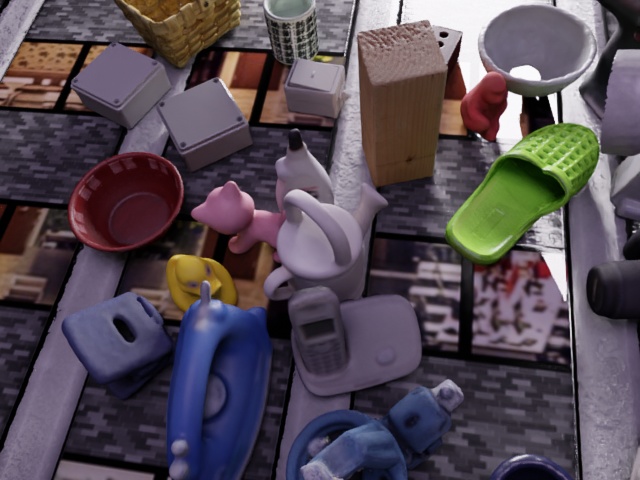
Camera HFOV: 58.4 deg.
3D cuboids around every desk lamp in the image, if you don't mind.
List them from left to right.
[{"bbox_3d":[0.422,-0.119,0.687,0.203,0.214,0.118,19,65,15],"label":"desk lamp"}]

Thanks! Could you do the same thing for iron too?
[{"bbox_3d":[-0.126,0.177,0.618,0.118,0.141,0.258,1,62,6],"label":"iron"}]

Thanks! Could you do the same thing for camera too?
[{"bbox_3d":[0.390,0.038,0.669,0.136,0.101,0.143,-2,61,4],"label":"camera"}]

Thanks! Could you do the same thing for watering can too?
[{"bbox_3d":[0.005,0.001,0.671,0.100,0.194,0.173,22,66,17],"label":"watering can"}]

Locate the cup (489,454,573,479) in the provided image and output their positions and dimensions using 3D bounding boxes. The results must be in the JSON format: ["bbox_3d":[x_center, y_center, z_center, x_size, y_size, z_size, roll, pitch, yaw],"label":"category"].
[{"bbox_3d":[0.216,0.267,0.564,0.117,0.095,0.091,3,62,7],"label":"cup"}]

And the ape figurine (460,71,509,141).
[{"bbox_3d":[0.240,-0.199,0.817,0.078,0.092,0.076,-32,63,-12],"label":"ape figurine"}]

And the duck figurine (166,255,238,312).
[{"bbox_3d":[-0.157,0.048,0.723,0.104,0.086,0.077,36,70,22],"label":"duck figurine"}]

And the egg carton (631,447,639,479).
[{"bbox_3d":[0.365,0.258,0.570,0.107,0.069,0.150,22,66,16],"label":"egg carton"}]

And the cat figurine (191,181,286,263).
[{"bbox_3d":[-0.093,-0.030,0.741,0.127,0.118,0.067,8,63,10],"label":"cat figurine"}]

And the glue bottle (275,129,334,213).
[{"bbox_3d":[-0.024,-0.084,0.732,0.078,0.173,0.037,-15,61,-3],"label":"glue bottle"}]

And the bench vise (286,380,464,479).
[{"bbox_3d":[0.044,0.192,0.549,0.121,0.220,0.208,31,69,20],"label":"bench vise"}]

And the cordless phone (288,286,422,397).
[{"bbox_3d":[0.037,0.096,0.622,0.147,0.185,0.094,-16,61,-3],"label":"cordless phone"}]

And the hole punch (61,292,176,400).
[{"bbox_3d":[-0.238,0.118,0.689,0.101,0.091,0.108,-38,65,-15],"label":"hole punch"}]

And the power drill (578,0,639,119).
[{"bbox_3d":[0.430,-0.252,0.762,0.075,0.208,0.229,-22,62,-6],"label":"power drill"}]

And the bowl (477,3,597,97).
[{"bbox_3d":[0.317,-0.271,0.859,0.167,0.075,0.167,-2,61,4],"label":"bowl"}]
